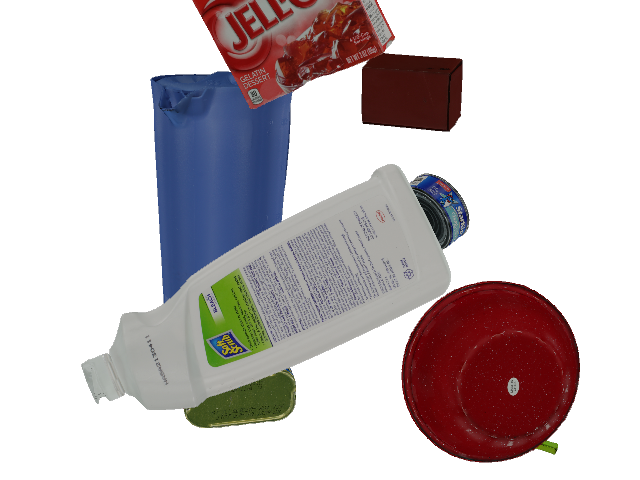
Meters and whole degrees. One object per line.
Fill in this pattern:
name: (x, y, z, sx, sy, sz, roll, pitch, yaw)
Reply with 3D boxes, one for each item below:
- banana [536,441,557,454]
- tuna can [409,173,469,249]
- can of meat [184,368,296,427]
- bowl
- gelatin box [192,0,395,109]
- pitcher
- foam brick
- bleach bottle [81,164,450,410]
banana: (0.201, 0.184, 1.206, 0.069, 0.037, 0.198, 10, 24, -15)
tuna can: (0.127, -0.032, 1.227, 0.033, 0.086, 0.086, -36, 20, -30)
can of meat: (-0.077, 0.118, 0.941, 0.102, 0.057, 0.084, -5, 27, -12)
bowl: (0.153, 0.117, 0.906, 0.162, 0.162, 0.055, 0, 5, -9)
gelatin box: (-0.016, -0.120, 0.573, 0.089, 0.073, 0.030, -19, 20, 28)
pitcher: (-0.090, -0.041, 1.031, 0.149, 0.243, 0.145, -2, 14, -15)
foam brick: (0.078, -0.127, 0.909, 0.078, 0.051, 0.053, 8, 25, 17)
bleach bottle: (-0.043, 0.040, 0.729, 0.250, 0.102, 0.068, -23, -14, -10)
